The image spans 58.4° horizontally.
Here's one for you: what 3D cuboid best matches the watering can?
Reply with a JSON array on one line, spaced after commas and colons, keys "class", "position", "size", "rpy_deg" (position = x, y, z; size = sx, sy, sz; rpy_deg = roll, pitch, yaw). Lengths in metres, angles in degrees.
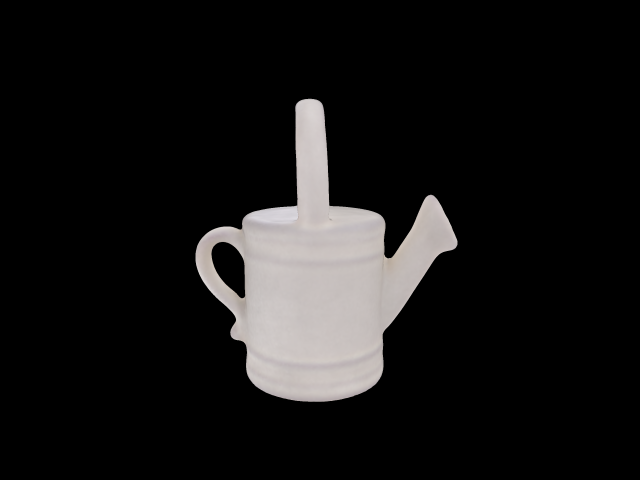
[{"class": "watering can", "position": [0.004, 0.001, 0.402], "size": [0.173, 0.194, 0.100], "rpy_deg": [-4, 12, -20]}]
